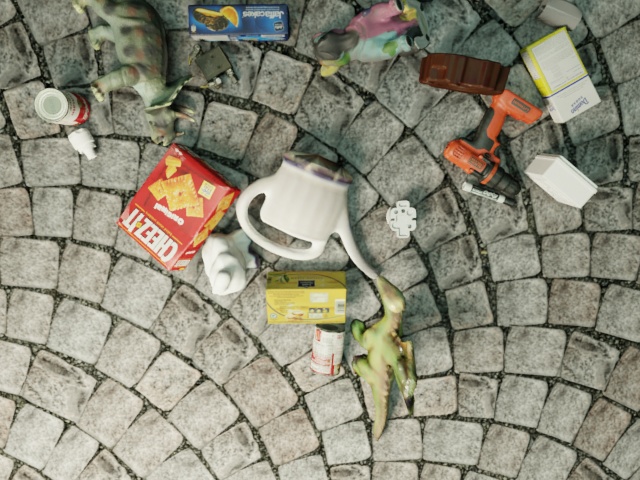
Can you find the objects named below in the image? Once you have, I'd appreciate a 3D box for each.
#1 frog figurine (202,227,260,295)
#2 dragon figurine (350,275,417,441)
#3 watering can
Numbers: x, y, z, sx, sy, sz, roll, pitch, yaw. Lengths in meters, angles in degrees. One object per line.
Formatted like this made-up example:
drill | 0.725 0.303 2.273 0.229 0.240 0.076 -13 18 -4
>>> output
frog figurine | -0.198 0.059 1.054 0.123 0.163 0.134 16 127 7
dragon figurine | 0.141 0.268 1.055 0.122 0.244 0.408 -5 96 -5
watering can | 0.003 -0.055 1.084 0.346 0.105 0.223 20 100 -16
